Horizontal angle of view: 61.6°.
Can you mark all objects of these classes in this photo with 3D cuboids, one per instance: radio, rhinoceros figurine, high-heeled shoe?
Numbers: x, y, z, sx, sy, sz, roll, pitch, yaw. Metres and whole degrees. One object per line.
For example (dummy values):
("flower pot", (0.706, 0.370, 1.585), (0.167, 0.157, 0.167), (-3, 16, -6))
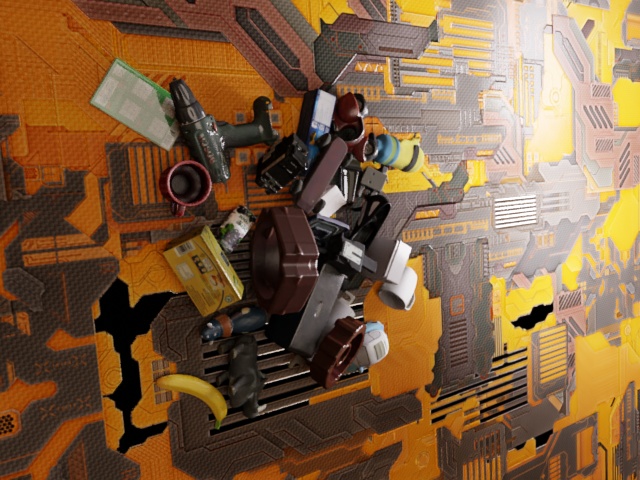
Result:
("radio", (-0.036, 0.148, 1.261), (0.073, 0.131, 0.229), (31, 77, -30))
("rhinoceros figurine", (-0.174, 0.312, 1.226), (0.112, 0.073, 0.190), (-7, 95, -43))
("high-heeled shoe", (0.111, 0.010, 1.338), (0.086, 0.145, 0.248), (12, 85, -31))

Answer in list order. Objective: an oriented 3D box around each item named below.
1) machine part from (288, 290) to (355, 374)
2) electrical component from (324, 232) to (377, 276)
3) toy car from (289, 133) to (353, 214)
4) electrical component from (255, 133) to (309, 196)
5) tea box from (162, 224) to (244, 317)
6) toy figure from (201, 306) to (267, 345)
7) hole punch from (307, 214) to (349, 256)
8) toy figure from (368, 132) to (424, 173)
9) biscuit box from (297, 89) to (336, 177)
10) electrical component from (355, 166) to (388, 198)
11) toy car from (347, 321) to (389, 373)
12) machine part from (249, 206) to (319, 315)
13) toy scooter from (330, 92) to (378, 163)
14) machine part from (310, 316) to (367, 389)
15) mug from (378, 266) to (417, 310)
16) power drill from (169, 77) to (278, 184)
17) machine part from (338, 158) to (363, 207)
("machine part", (0.009, 0.227, 1.328), (0.243, 0.079, 0.079), (-50, 116, -20))
("electrical component", (0.073, 0.041, 1.229), (0.119, 0.048, 0.075), (28, 60, -32))
("toy car", (0.000, -0.152, 1.239), (0.089, 0.053, 0.202), (38, 71, -28))
("electrical component", (-0.084, -0.176, 1.209), (0.058, 0.115, 0.134), (46, 26, -27))
("tea box", (-0.245, 0.065, 1.140), (0.098, 0.068, 0.169), (-24, 110, 6))
("toy figure", (-0.197, 0.189, 1.207), (0.154, 0.058, 0.064), (-11, 94, -27))
("hole punch", (-0.003, -0.004, 1.283), (0.142, 0.116, 0.092), (15, 78, -35))
("toy figure", (0.193, -0.228, 1.413), (0.180, 0.082, 0.089), (5, 87, -34))
("biscuit box", (-0.018, -0.253, 1.288), (0.059, 0.063, 0.202), (15, 86, -33))
("electrical component", (0.141, -0.148, 1.410), (0.078, 0.045, 0.102), (19, 80, -4))
("toy car", (0.122, 0.279, 1.389), (0.162, 0.103, 0.109), (-20, 105, -28))
("machine part", (-0.081, 0.043, 1.165), (0.087, 0.201, 0.201), (0, 138, -24))
("toy scooter", (0.060, -0.272, 1.325), (0.135, 0.075, 0.184), (-13, 82, -4))
("machine part", (0.042, 0.263, 1.265), (0.179, 0.056, 0.179), (-47, 155, -30))
("mug", (0.225, 0.132, 1.458), (0.109, 0.081, 0.107), (45, 61, -21))
("power drill", (-0.199, -0.250, 1.153), (0.207, 0.086, 0.231), (-27, 115, -34))
("machine part", (0.072, -0.152, 1.367), (0.084, 0.039, 0.138), (9, 87, -38))
